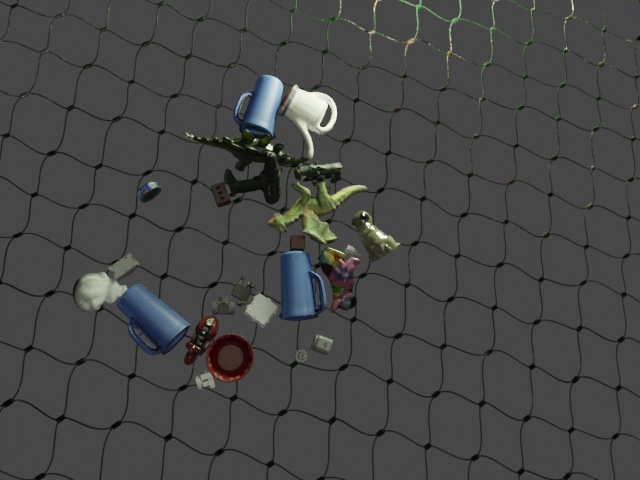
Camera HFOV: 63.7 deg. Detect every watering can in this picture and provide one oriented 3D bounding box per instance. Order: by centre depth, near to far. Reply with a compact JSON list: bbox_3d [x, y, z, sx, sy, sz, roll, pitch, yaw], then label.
[{"bbox_3d":[-0.058,-0.475,2.010,0.224,0.102,0.356,27,53,-5],"label":"watering can"}]

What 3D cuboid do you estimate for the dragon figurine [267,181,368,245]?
[{"bbox_3d":[0.006,-0.097,1.922,0.411,0.120,0.246,-2,73,-16],"label":"dragon figurine"}]

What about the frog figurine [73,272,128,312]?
[{"bbox_3d":[-0.749,0.180,1.756,0.159,0.120,0.140,6,56,5],"label":"frog figurine"}]
